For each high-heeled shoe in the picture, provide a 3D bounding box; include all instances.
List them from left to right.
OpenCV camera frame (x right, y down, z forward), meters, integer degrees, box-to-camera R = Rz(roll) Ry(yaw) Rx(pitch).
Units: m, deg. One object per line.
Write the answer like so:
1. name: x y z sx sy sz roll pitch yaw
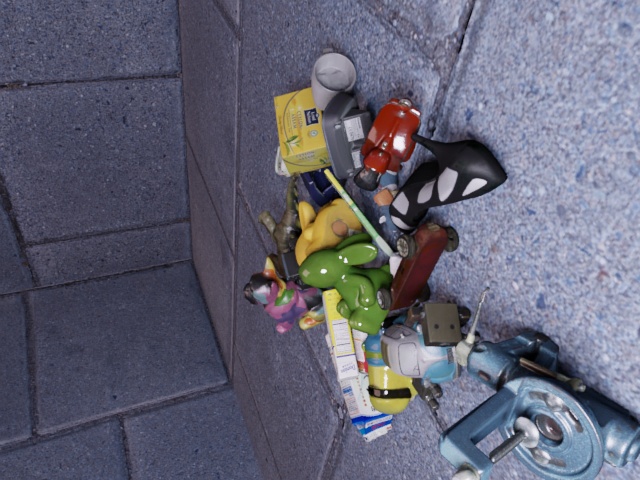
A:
1. high-heeled shoe: 0.182 -0.057 0.774 0.145 0.086 0.248 34 156 24

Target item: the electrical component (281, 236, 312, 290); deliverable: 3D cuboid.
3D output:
1. electrical component: -0.017 0.047 1.207 0.058 0.134 0.115 101 152 -70

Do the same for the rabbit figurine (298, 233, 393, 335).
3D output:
1. rabbit figurine: 0.051 0.067 0.950 0.159 0.170 0.121 -57 17 12

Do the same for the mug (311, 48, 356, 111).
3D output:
1. mug: 0.016 -0.304 1.035 0.107 0.081 0.109 120 137 -71

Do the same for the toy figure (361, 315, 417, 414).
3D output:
1. toy figure: 0.123 0.232 1.003 0.082 0.089 0.180 -172 70 -74

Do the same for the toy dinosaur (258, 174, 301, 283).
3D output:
1. toy dinosaur: -0.070 -0.002 1.382 0.199 0.105 0.470 47 153 42

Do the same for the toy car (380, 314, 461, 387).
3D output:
1. toy car: 0.152 0.175 0.884 0.162 0.103 0.109 -168 70 -66

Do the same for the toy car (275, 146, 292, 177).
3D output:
1. toy car: -0.058 -0.243 1.225 0.073 0.056 0.201 -169 92 -69

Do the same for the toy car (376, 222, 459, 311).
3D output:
1. toy car: 0.147 0.045 0.849 0.202 0.089 0.053 103 148 -50

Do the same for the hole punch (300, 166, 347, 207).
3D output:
1. hole punch: -0.005 -0.137 1.162 0.115 0.092 0.142 101 147 -52

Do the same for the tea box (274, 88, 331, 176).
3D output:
1. tea box: -0.035 -0.226 1.112 0.068 0.098 0.170 65 -168 -58

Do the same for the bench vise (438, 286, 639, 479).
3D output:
1. bench vise: 0.206 0.184 0.581 0.224 0.240 0.128 40 135 36

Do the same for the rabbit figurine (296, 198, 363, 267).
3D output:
1. rabbit figurine: -0.002 -0.003 1.080 0.173 0.122 0.162 -43 53 54

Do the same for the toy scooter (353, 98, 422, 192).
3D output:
1. toy scooter: 0.109 -0.157 0.800 0.135 0.075 0.184 -66 -7 31

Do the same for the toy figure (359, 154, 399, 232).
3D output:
1. toy figure: 0.110 -0.089 0.910 0.057 0.064 0.154 120 133 -64

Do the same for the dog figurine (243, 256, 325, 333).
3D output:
1. dog figurine: -0.074 0.124 1.267 0.219 0.192 0.108 76 -178 -54

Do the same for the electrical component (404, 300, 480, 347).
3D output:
1. electrical component: 0.179 0.122 0.800 0.045 0.102 0.078 113 151 -63

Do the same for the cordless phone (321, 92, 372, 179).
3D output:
1. cordless phone: 0.035 -0.215 1.004 0.184 0.089 0.146 -113 3 -50

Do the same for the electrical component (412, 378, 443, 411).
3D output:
1. electrical component: 0.184 0.249 0.948 0.094 0.021 0.063 -124 30 -46
